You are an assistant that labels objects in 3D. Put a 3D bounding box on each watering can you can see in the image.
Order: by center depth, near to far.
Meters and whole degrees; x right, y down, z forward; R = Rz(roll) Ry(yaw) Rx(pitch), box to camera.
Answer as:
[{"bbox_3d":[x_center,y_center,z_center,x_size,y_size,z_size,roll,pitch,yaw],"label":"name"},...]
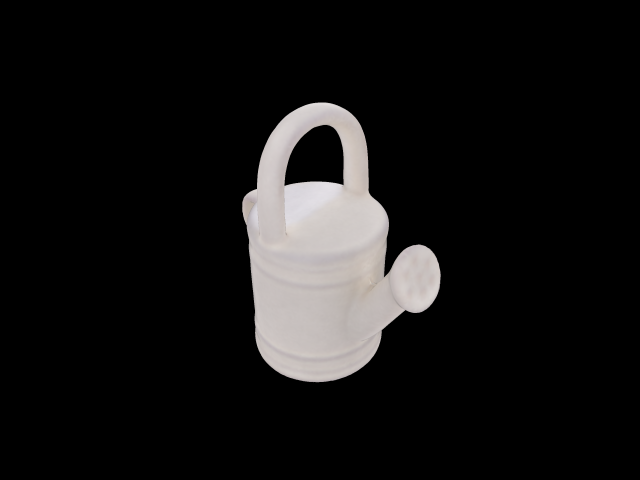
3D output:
[{"bbox_3d":[0.005,0.000,0.401,0.172,0.194,0.101,15,38,20],"label":"watering can"}]
